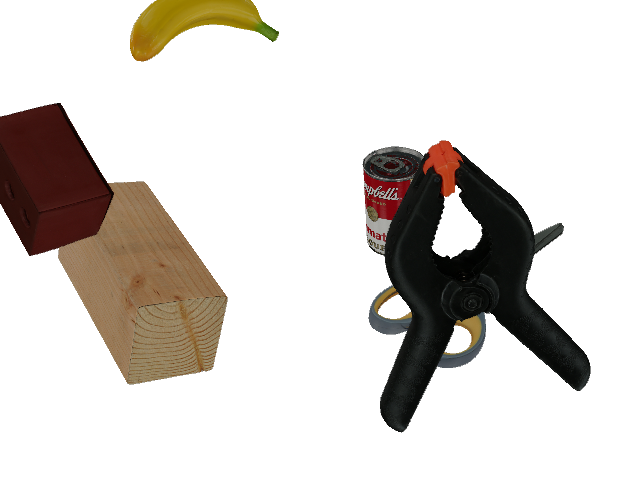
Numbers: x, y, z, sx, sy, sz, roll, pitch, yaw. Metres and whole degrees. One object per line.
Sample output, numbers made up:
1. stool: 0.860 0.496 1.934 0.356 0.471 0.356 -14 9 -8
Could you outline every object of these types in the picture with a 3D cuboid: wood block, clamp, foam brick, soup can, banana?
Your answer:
1. wood block: -0.179 0.034 1.040 0.090 0.091 0.206 -6 36 -31
2. clamp: 0.070 0.032 0.577 0.120 0.171 0.039 -24 26 1
3. foam brick: -0.178 -0.039 0.688 0.051 0.078 0.053 -21 -22 -34
4. soup can: 0.081 -0.042 1.160 0.068 0.102 0.068 -3 35 2
5. banana: -0.119 -0.212 1.022 0.070 0.037 0.197 45 38 19

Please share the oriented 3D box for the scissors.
1. scissors: 0.134 0.042 0.825 0.201 0.016 0.096 -17 47 -22
